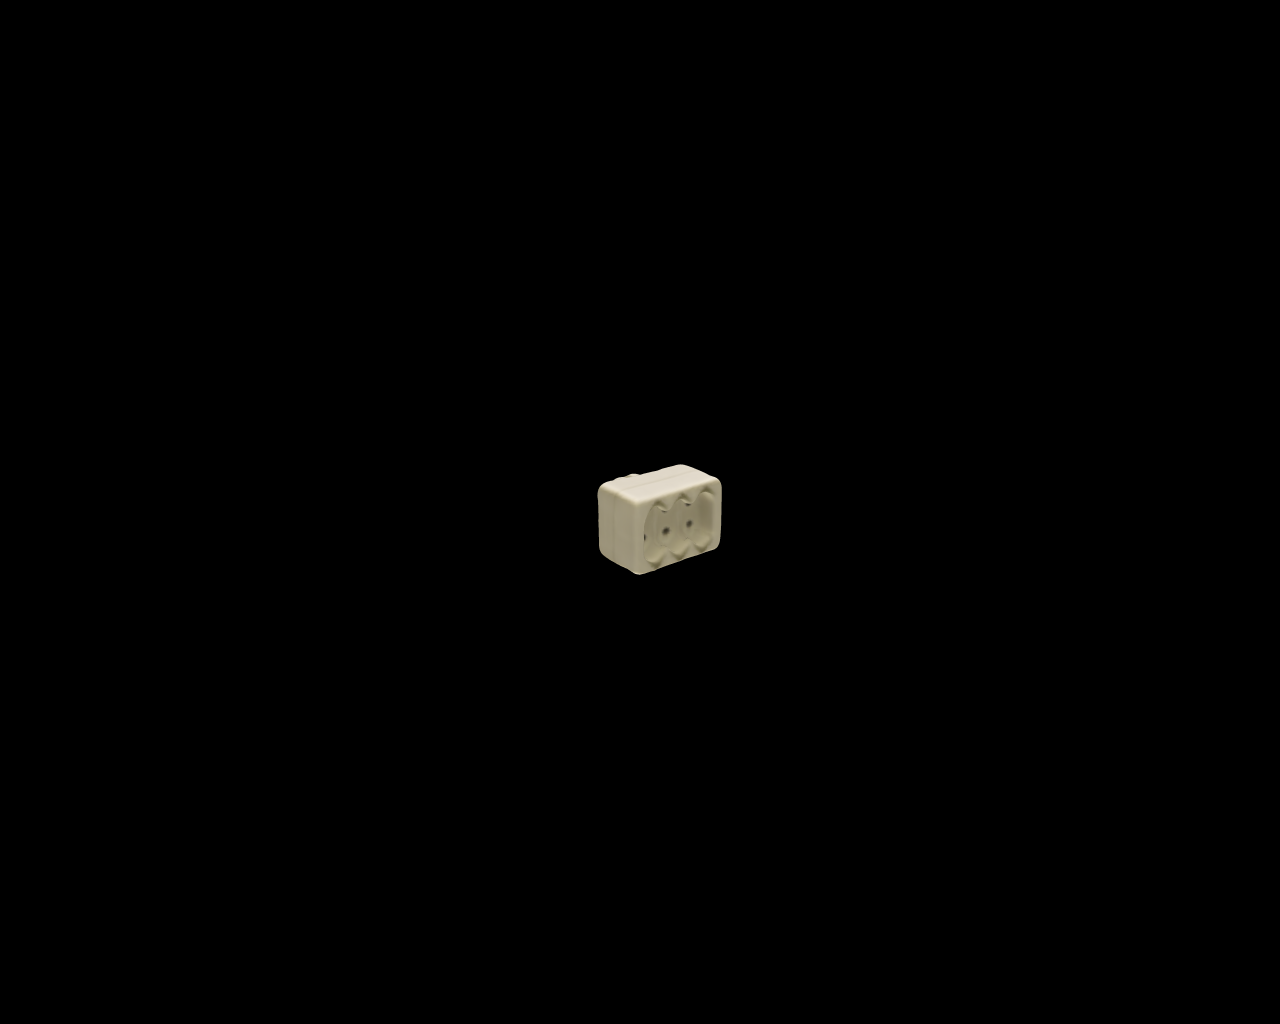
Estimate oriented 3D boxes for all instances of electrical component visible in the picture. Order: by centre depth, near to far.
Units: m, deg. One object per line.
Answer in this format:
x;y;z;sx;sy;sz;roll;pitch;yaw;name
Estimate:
0.001;-0.003;0.650;0.066;0.047;0.077;-16;27;-34;electrical component
